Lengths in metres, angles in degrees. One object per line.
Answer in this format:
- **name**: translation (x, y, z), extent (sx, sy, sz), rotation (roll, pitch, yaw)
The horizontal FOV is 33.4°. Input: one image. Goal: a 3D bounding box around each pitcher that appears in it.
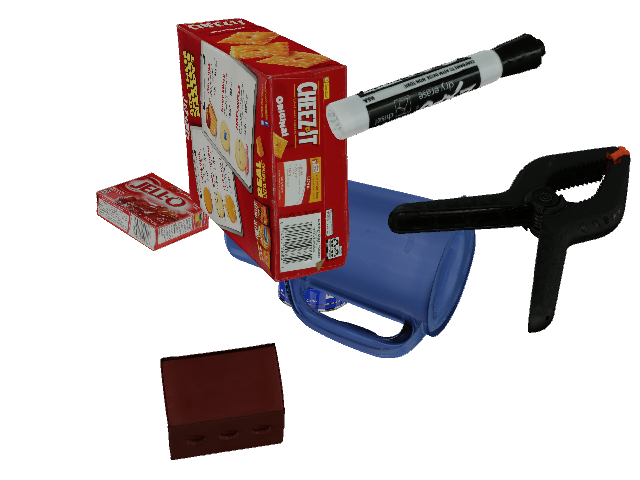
- **pitcher**: translation (0.024, 0.009, 1.078), extent (0.243, 0.145, 0.149), rotation (17, 23, 21)

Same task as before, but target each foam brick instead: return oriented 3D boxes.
- **foam brick**: translation (-0.065, 0.107, 0.709), extent (0.078, 0.051, 0.053), rotation (-7, -36, -10)

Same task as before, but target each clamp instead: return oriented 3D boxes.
- **clamp**: translation (0.183, -0.014, 0.857), extent (0.209, 0.036, 0.165), rotation (-25, 48, -21)

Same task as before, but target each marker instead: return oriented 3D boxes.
- **marker**: translation (0.060, -0.079, 0.538), extent (0.121, 0.020, 0.020), rotation (-22, 6, -15)

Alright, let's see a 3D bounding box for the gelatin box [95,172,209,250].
- **gelatin box**: translation (-0.164, -0.030, 1.046), extent (0.089, 0.030, 0.073), rotation (30, 36, 31)

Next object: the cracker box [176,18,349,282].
- **cracker box**: translation (-0.050, -0.084, 0.879), extent (0.072, 0.164, 0.214), rotation (-11, 24, -22)

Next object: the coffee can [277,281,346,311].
- **coffee can**: translation (-0.006, 0.014, 1.486), extent (0.103, 0.140, 0.103), rotation (3, 25, -2)
